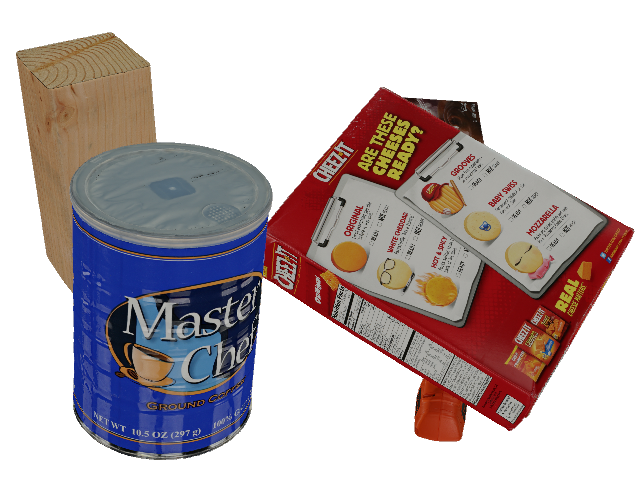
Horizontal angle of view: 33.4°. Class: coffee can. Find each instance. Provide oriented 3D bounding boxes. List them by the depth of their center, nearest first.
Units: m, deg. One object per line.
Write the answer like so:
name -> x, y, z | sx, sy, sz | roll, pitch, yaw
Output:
coffee can -> -0.083, 0.032, 0.578 | 0.102, 0.140, 0.103 | 5, 30, -3

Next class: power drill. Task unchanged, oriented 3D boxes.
power drill -> 0.135, 0.117, 1.140 | 0.057, 0.188, 0.184 | 8, 25, 9

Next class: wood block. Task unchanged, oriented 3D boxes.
wood block -> -0.200, -0.065, 0.943 | 0.090, 0.206, 0.090 | -18, 37, -26

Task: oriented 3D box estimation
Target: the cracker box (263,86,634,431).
cracker box -> 0.088, 0.009, 0.759 | 0.214, 0.164, 0.072 | 31, -31, 13

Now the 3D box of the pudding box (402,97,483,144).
pudding box -> 0.098, -0.080, 0.955 | 0.090, 0.039, 0.113 | 4, 43, -3
